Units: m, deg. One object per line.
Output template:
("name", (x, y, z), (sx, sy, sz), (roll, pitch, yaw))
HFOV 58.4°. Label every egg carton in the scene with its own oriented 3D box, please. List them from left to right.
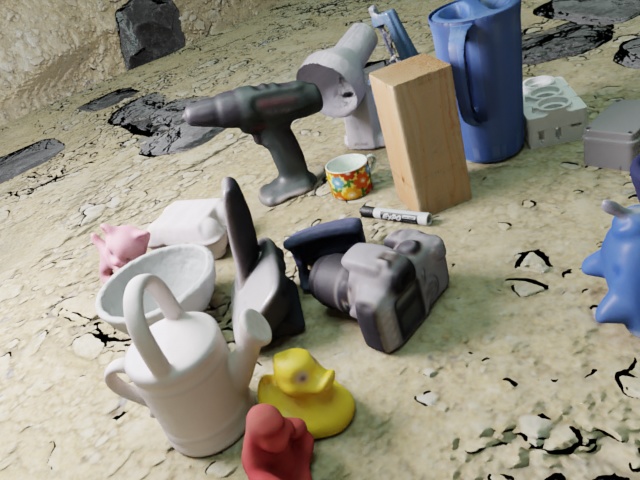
("egg carton", (-0.205, -0.017, 0.937), (0.150, 0.069, 0.107), (-2, 35, 24))

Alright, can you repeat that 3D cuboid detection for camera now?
("camera", (0.062, 0.041, 0.681), (0.136, 0.101, 0.143), (13, 43, 40))

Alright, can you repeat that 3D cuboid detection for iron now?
("iron", (0.386, 0.008, 0.528), (0.257, 0.142, 0.118), (-7, 33, 17))

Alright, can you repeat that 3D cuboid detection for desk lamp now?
("desk lamp", (0.066, -0.276, 1.062), (0.117, 0.214, 0.204), (9, 40, 36))

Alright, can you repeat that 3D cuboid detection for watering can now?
("watering can", (-0.135, 0.114, 0.577), (0.173, 0.194, 0.100), (-26, 32, -12))

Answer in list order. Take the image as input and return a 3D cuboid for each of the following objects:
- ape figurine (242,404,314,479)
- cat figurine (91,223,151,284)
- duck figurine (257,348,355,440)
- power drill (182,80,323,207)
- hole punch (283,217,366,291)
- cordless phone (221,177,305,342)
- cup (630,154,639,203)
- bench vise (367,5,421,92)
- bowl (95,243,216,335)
("ape figurine", (-0.041, 0.186, 0.516), (0.075, 0.092, 0.078), (14, 44, 41))
("cat figurine", (-0.310, 0.016, 0.892), (0.127, 0.118, 0.067), (8, 40, 36))
("duck figurine", (-0.022, 0.145, 0.576), (0.104, 0.086, 0.078), (3, 37, 30))
("power drill", (-0.092, -0.170, 0.982), (0.230, 0.209, 0.075), (-25, 32, -10))
("hole punch", (0.007, 0.003, 0.777), (0.108, 0.091, 0.101), (-14, 32, 7))
("cordless phone", (-0.090, 0.026, 0.700), (0.094, 0.185, 0.147), (-20, 32, -4))
("cup", (0.406, -0.057, 0.664), (0.091, 0.095, 0.118), (-8, 33, 16))
("bench vise", (0.179, -0.358, 1.126), (0.206, 0.220, 0.121), (-1, 35, 26))
("bowl", (-0.212, 0.080, 0.783), (0.167, 0.075, 0.167), (-13, 32, 8))
